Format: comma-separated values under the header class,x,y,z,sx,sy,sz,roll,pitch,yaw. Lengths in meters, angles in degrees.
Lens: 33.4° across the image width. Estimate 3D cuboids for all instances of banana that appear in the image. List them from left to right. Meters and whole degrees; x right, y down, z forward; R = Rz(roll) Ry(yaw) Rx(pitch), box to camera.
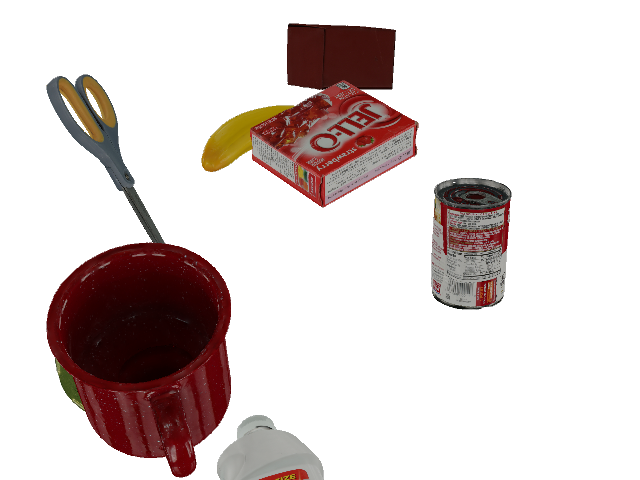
class,x,y,z,sx,sy,sz,roll,pitch,yaw
banana,-0.051,-0.110,1.111,0.197,0.037,0.070,-10,50,-39

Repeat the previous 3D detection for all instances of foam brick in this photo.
class,x,y,z,sx,sy,sz,roll,pitch,yaw
foam brick,0.017,-0.154,0.895,0.078,0.051,0.053,-6,16,-36

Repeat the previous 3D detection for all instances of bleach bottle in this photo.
class,x,y,z,sx,sy,sz,roll,pitch,yaw
bleach bottle,-0.034,0.210,0.721,0.102,0.068,0.251,-8,32,-8

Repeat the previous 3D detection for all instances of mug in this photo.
class,x,y,z,sx,sy,sz,roll,pitch,yaw
mug,-0.086,0.070,0.559,0.093,0.117,0.081,-18,-38,-14

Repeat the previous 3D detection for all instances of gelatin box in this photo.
class,x,y,z,sx,sy,sz,roll,pitch,yaw
gelatin box,0.009,-0.067,0.712,0.089,0.030,0.073,-31,49,-29

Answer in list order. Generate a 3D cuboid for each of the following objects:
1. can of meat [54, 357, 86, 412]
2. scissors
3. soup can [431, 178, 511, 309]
class,x,y,z,sx,sy,sz,roll,pitch,yaw
can of meat,-0.152,0.105,0.861,0.083,0.057,0.102,-23,34,-39
scissors,-0.183,-0.072,0.986,0.016,0.201,0.096,-24,27,19
soup can,0.135,0.003,0.959,0.068,0.102,0.068,-1,24,0
